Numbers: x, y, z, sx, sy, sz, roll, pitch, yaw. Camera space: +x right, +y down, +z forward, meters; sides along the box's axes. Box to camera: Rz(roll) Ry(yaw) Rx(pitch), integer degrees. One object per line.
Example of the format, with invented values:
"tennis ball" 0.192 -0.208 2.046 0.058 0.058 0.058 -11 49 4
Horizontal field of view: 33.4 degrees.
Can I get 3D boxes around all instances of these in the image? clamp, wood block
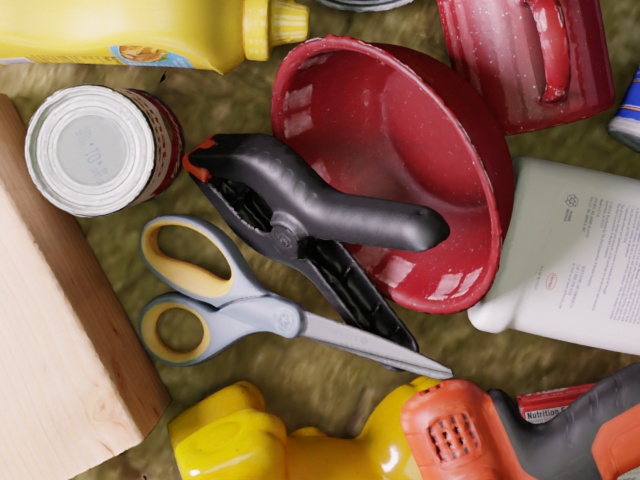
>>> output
"clamp" -0.004 0.001 0.585 0.172 0.039 0.120 31 137 31
"wood block" -0.175 0.029 0.592 0.091 0.090 0.206 -28 94 5

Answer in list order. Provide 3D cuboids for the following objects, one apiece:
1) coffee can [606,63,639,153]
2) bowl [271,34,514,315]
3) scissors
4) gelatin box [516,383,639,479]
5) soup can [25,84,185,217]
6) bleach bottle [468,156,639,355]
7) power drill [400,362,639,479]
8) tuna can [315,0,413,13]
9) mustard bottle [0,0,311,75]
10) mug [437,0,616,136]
"coffee can" 0.227 -0.100 0.555 0.103 0.103 0.140 25 96 0
"bowl" 0.047 -0.042 0.564 0.055 0.162 0.162 -34 94 -30
"scissors" -0.029 0.057 0.588 0.202 0.016 0.096 33 110 23
"gelatin box" 0.157 0.128 0.616 0.073 0.030 0.089 -10 94 5
"soup can" -0.113 -0.049 0.574 0.068 0.102 0.068 0 96 1
"bleach bottle" 0.216 0.030 0.589 0.251 0.068 0.102 15 96 -1
"power drill" 0.154 0.132 0.533 0.187 0.057 0.184 -23 88 1
"tuna can" 0.026 -0.161 0.566 0.086 0.086 0.034 -4 64 3
"mustard bottle" -0.101 -0.119 0.571 0.191 0.096 0.058 3 95 2
"mug" 0.111 -0.100 0.556 0.093 0.117 0.081 -13 99 -1
